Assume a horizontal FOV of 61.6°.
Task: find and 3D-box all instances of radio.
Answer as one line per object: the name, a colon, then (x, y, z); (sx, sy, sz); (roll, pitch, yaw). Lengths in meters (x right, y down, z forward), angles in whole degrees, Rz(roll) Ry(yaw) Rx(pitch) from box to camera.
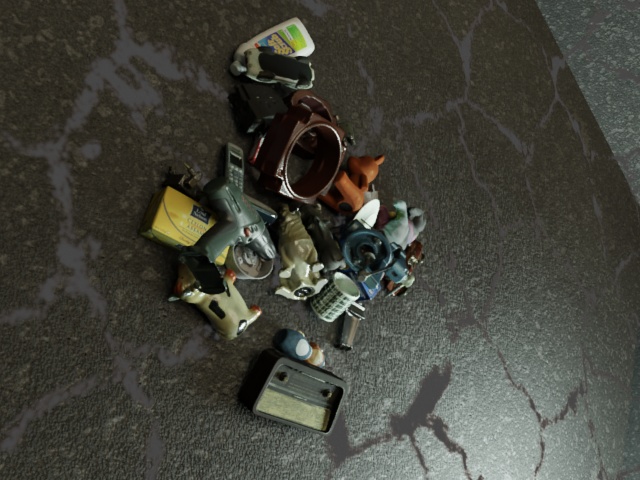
radio: (-0.050, 0.331, 1.172); (0.229, 0.073, 0.131); (31, 81, -35)

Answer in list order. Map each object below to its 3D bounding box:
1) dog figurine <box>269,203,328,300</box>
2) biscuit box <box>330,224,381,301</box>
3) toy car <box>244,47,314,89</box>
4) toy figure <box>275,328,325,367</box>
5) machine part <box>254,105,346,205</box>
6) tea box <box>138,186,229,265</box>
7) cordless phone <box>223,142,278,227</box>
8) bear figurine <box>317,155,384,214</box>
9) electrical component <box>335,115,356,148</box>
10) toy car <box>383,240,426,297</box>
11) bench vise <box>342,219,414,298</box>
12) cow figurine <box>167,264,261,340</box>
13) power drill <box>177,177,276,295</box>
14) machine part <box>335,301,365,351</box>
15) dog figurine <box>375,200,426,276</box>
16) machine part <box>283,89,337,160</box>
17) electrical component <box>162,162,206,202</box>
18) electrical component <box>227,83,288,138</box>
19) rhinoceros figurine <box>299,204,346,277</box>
dog figurine: (-0.061, 0.027, 1.257); (0.121, 0.172, 0.191); (-4, 52, -16)
biscuit box: (0.083, 0.061, 1.390); (0.059, 0.063, 0.202); (-41, 108, -39)
toy car: (-0.092, -0.405, 1.273); (0.201, 0.056, 0.073); (-4, 89, -45)
toy figure: (-0.038, 0.257, 1.239); (0.064, 0.058, 0.154); (-48, 122, 4)
machine part: (-0.040, -0.192, 1.248); (0.201, 0.087, 0.201); (18, 97, -52)
tea box: (-0.264, -0.023, 1.082); (0.169, 0.068, 0.098); (29, 62, -34)
cordless phone: (-0.168, -0.121, 1.195); (0.146, 0.089, 0.184); (25, 49, -37)
bear figurine: (0.084, -0.167, 1.407); (0.132, 0.120, 0.196); (40, 54, -25)
electrical component: (0.067, -0.303, 1.488); (0.063, 0.021, 0.094); (-23, 96, -44)
toy car: (0.248, 0.076, 1.549); (0.089, 0.053, 0.202); (56, 48, -24)
bench vise: (0.133, 0.058, 1.288); (0.223, 0.129, 0.241); (54, 23, -10)
cow figurine: (-0.219, 0.118, 1.084); (0.194, 0.086, 0.127); (57, 43, -18)
power drill: (-0.173, 0.009, 1.047); (0.207, 0.086, 0.231); (-57, 134, -39)
machine part: (0.076, 0.215, 1.366); (0.084, 0.039, 0.139); (42, 53, -35)
dog figurine: (0.211, 0.012, 1.496); (0.191, 0.109, 0.219); (19, 72, -42)
machine part: (-0.033, -0.292, 1.370); (0.179, 0.056, 0.179); (10, 74, -42)
electrical component: (-0.269, -0.114, 1.076); (0.078, 0.102, 0.045); (41, 62, -35)
electrical component: (-0.134, -0.298, 1.249); (0.115, 0.058, 0.134); (-18, 71, -43)
rhinoceros figurine: (-0.003, -0.004, 1.286); (0.073, 0.112, 0.190); (-21, 58, -7)
